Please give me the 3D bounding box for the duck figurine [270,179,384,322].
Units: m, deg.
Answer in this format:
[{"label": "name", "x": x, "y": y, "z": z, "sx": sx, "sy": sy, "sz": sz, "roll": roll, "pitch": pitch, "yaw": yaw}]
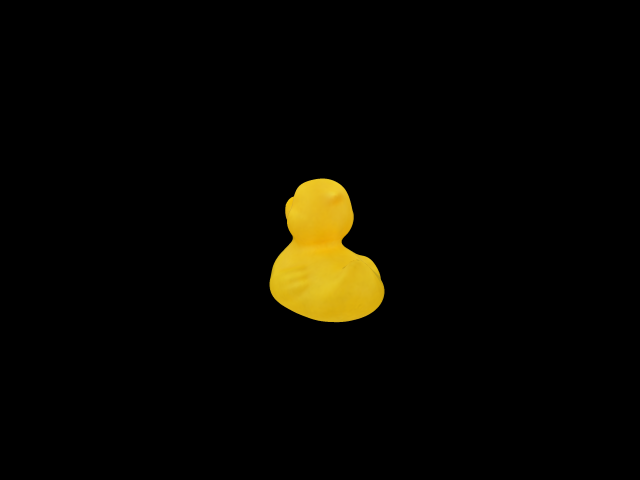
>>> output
[{"label": "duck figurine", "x": 0.004, "y": 0.001, "z": 0.400, "sx": 0.078, "sy": 0.086, "sz": 0.104, "roll": -10, "pitch": 22, "yaw": -26}]
